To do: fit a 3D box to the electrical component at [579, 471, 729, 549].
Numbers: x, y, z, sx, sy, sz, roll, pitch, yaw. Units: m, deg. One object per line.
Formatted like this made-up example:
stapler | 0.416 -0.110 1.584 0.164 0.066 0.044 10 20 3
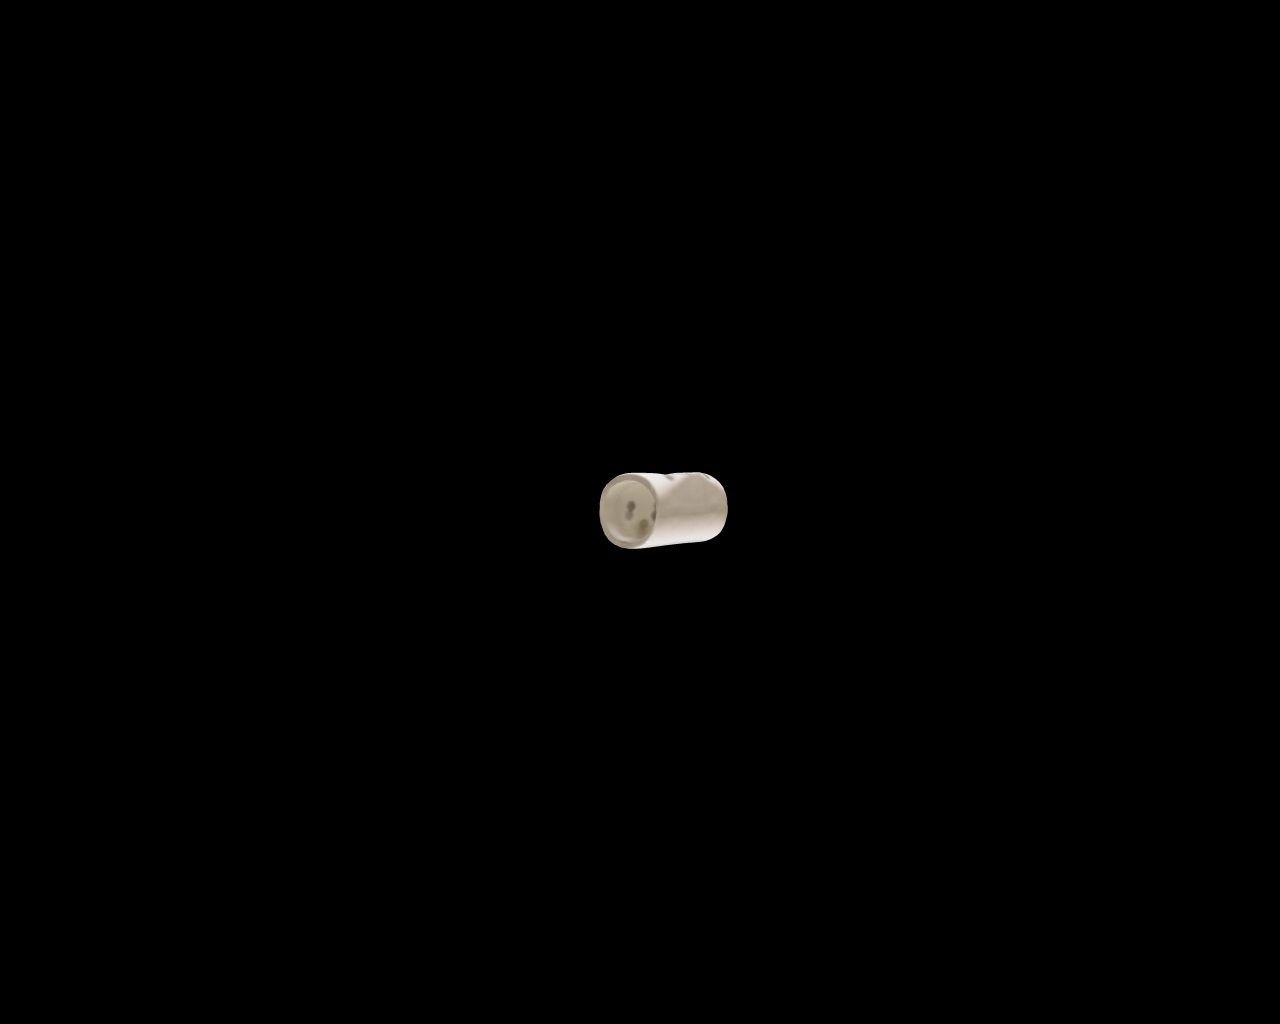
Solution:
electrical component | 0.001 -0.003 0.650 0.079 0.044 0.077 2 3 36
